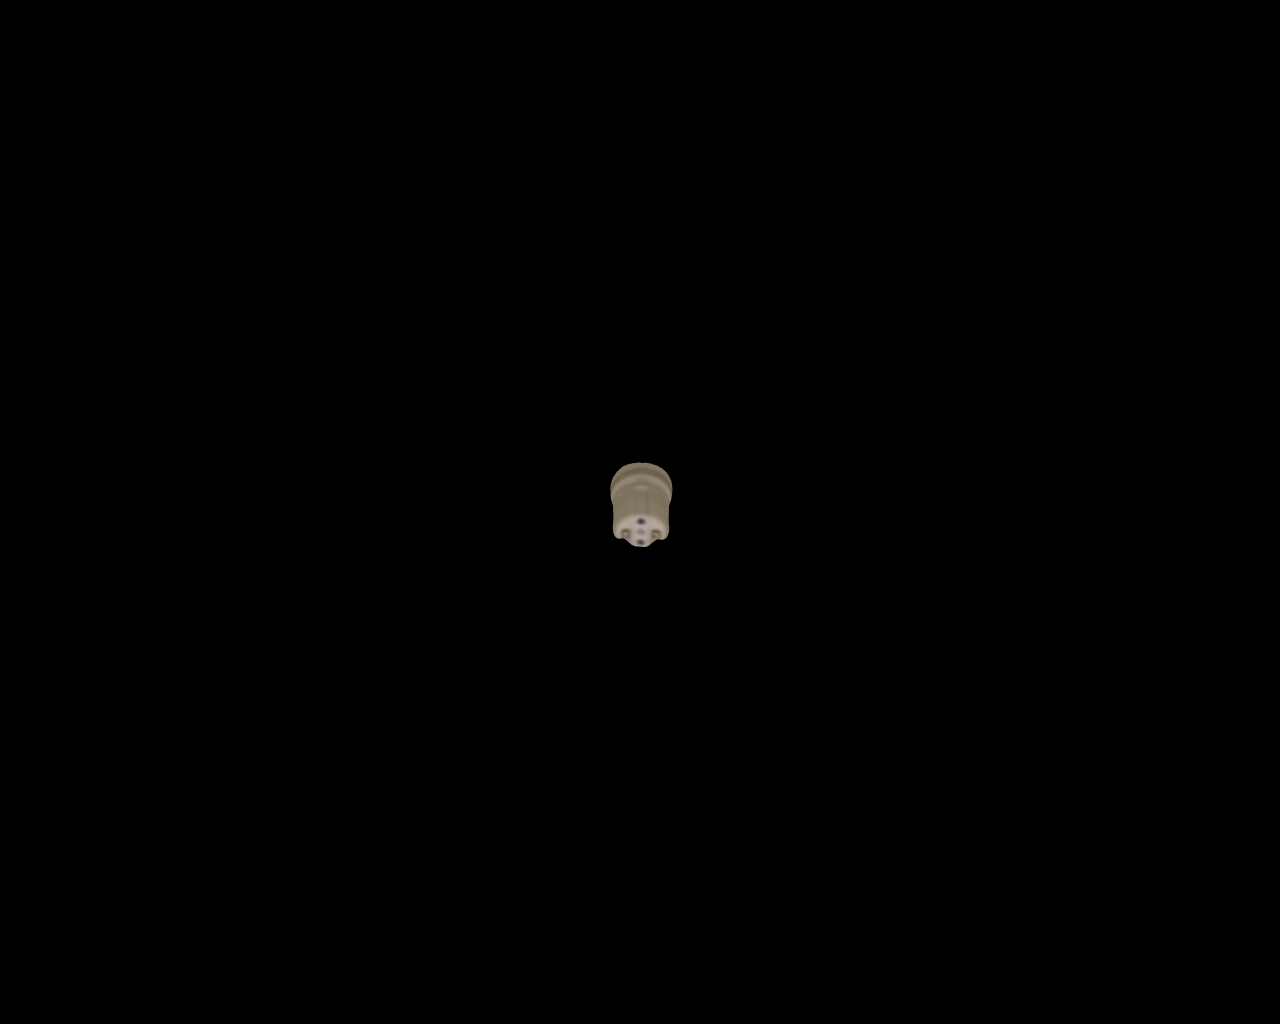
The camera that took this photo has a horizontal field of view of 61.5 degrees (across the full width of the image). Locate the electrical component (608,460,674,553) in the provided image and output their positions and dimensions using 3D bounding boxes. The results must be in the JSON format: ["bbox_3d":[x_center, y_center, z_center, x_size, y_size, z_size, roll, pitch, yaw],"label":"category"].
[{"bbox_3d":[0.001,-0.003,0.650,0.040,0.040,0.046,0,40,0],"label":"electrical component"}]
